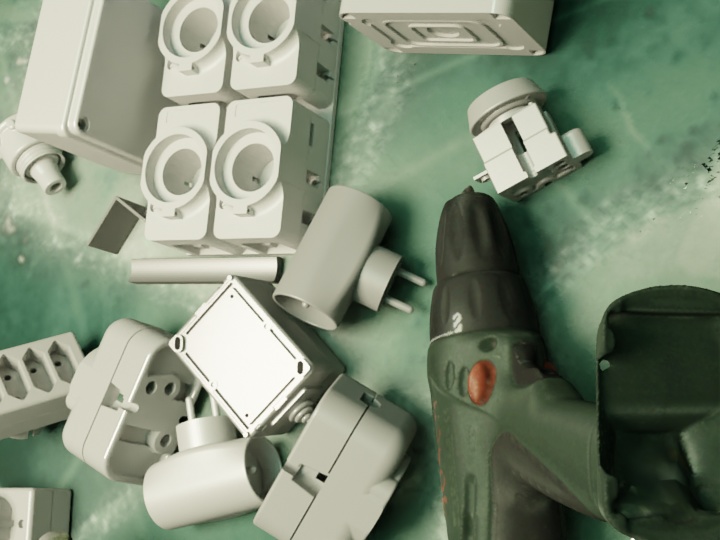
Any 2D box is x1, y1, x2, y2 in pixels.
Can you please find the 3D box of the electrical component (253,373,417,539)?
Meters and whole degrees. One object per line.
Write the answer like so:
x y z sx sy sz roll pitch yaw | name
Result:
-0.010 0.116 0.610 0.059 0.054 0.095 30 107 6 | electrical component

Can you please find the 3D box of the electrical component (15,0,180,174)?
-0.166 -0.128 0.729 0.056 0.109 0.108 6 82 31 | electrical component

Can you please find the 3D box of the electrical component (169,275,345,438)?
-0.057 0.058 0.660 0.061 0.061 0.096 -47 70 12 | electrical component

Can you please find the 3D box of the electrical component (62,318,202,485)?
-0.148 0.083 0.698 0.059 0.054 0.095 21 87 39 | electrical component

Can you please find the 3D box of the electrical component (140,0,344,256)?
-0.076 -0.106 0.703 0.105 0.060 0.186 0 79 28 | electrical component

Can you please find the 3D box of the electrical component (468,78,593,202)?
0.092 -0.076 0.616 0.066 0.048 0.055 -29 75 20 | electrical component

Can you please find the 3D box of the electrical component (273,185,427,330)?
0.000 0.000 0.645 0.079 0.043 0.077 25 72 7 | electrical component

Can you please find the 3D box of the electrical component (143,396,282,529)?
-0.094 0.115 0.673 0.077 0.044 0.079 -19 71 24 | electrical component

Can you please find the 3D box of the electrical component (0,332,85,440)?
-0.233 0.091 0.741 0.047 0.083 0.075 58 145 26 | electrical component

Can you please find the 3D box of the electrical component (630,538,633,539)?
0.176 0.154 0.510 0.108 0.060 0.108 -6 76 27 | electrical component

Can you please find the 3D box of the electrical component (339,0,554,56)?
0.054 -0.167 0.637 0.113 0.078 0.057 8 86 29 | electrical component

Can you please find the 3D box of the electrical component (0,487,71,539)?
-0.246 0.170 0.724 0.066 0.077 0.047 -6 76 27 | electrical component

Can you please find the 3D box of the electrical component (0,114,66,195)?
-0.240 -0.083 0.796 0.048 0.048 0.062 -42 70 14 | electrical component
